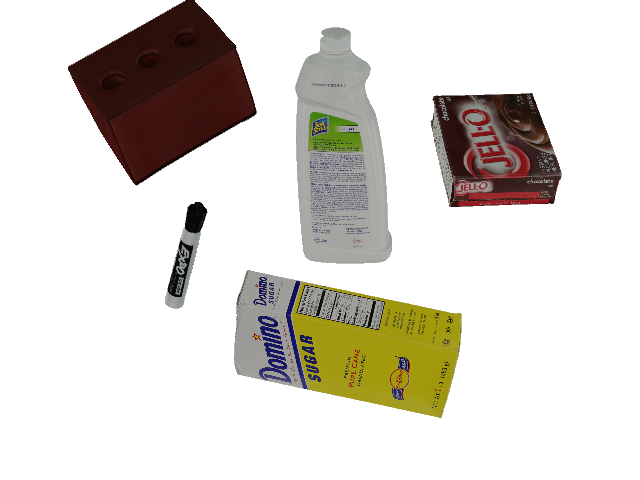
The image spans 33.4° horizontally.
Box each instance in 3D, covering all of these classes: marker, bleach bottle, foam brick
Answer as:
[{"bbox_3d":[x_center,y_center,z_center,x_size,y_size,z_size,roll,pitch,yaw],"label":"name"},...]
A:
[{"bbox_3d":[-0.129,0.014,1.025,0.020,0.121,0.020,13,34,-9],"label":"marker"},{"bbox_3d":[0.026,-0.098,1.120,0.102,0.251,0.068,0,30,2],"label":"bleach bottle"},{"bbox_3d":[-0.083,-0.079,0.562,0.078,0.053,0.051,-33,-35,-10],"label":"foam brick"}]

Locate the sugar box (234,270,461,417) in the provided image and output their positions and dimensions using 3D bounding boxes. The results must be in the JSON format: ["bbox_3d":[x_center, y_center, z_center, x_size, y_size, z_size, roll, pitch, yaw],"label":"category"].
[{"bbox_3d":[0.020,0.084,0.857,0.176,0.093,0.048,9,45,4],"label":"sugar box"}]

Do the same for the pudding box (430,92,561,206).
[{"bbox_3d":[0.145,-0.078,0.905,0.090,0.039,0.113,-2,43,-5],"label":"pudding box"}]
